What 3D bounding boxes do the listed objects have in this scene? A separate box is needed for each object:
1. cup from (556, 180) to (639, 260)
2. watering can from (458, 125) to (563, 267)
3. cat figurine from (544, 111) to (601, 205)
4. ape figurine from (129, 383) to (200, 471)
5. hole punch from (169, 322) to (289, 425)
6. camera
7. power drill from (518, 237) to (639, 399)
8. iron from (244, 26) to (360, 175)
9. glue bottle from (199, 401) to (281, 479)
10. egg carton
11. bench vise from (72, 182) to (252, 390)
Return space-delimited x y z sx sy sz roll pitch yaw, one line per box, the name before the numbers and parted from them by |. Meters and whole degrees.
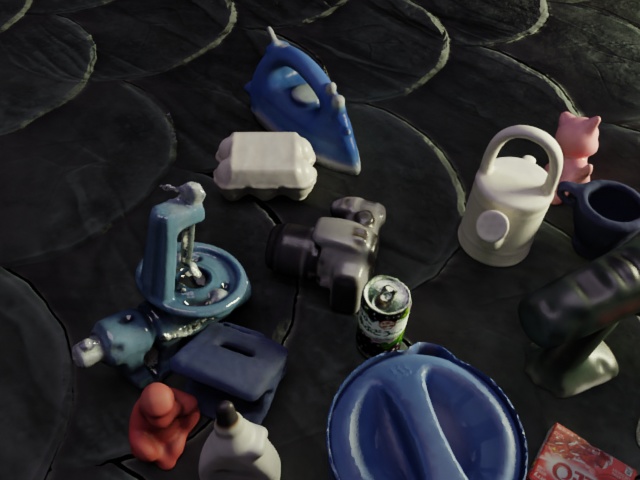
cup | 0.367 -0.025 0.776 0.117 0.095 0.092 30 54 22
watering can | 0.245 -0.057 0.733 0.101 0.194 0.173 7 49 5
cat figurine | 0.383 -0.129 0.853 0.067 0.118 0.128 8 49 5
ape figurine | -0.161 0.178 0.580 0.078 0.092 0.076 -24 54 -21
hole punch | -0.096 0.135 0.621 0.108 0.091 0.101 17 50 12
camera | 0.007 0.003 0.734 0.136 0.101 0.143 12 49 8
power drill | 0.305 0.077 0.609 0.230 0.208 0.075 -17 51 -16
iron | -0.016 -0.226 0.907 0.119 0.141 0.257 -30 56 -25
glue bottle | -0.076 0.189 0.520 0.078 0.173 0.037 4 49 2
egg carton | -0.080 -0.109 0.850 0.150 0.069 0.107 -2 49 -4
bench vise | -0.158 0.055 0.603 0.121 0.220 0.208 22 52 17
